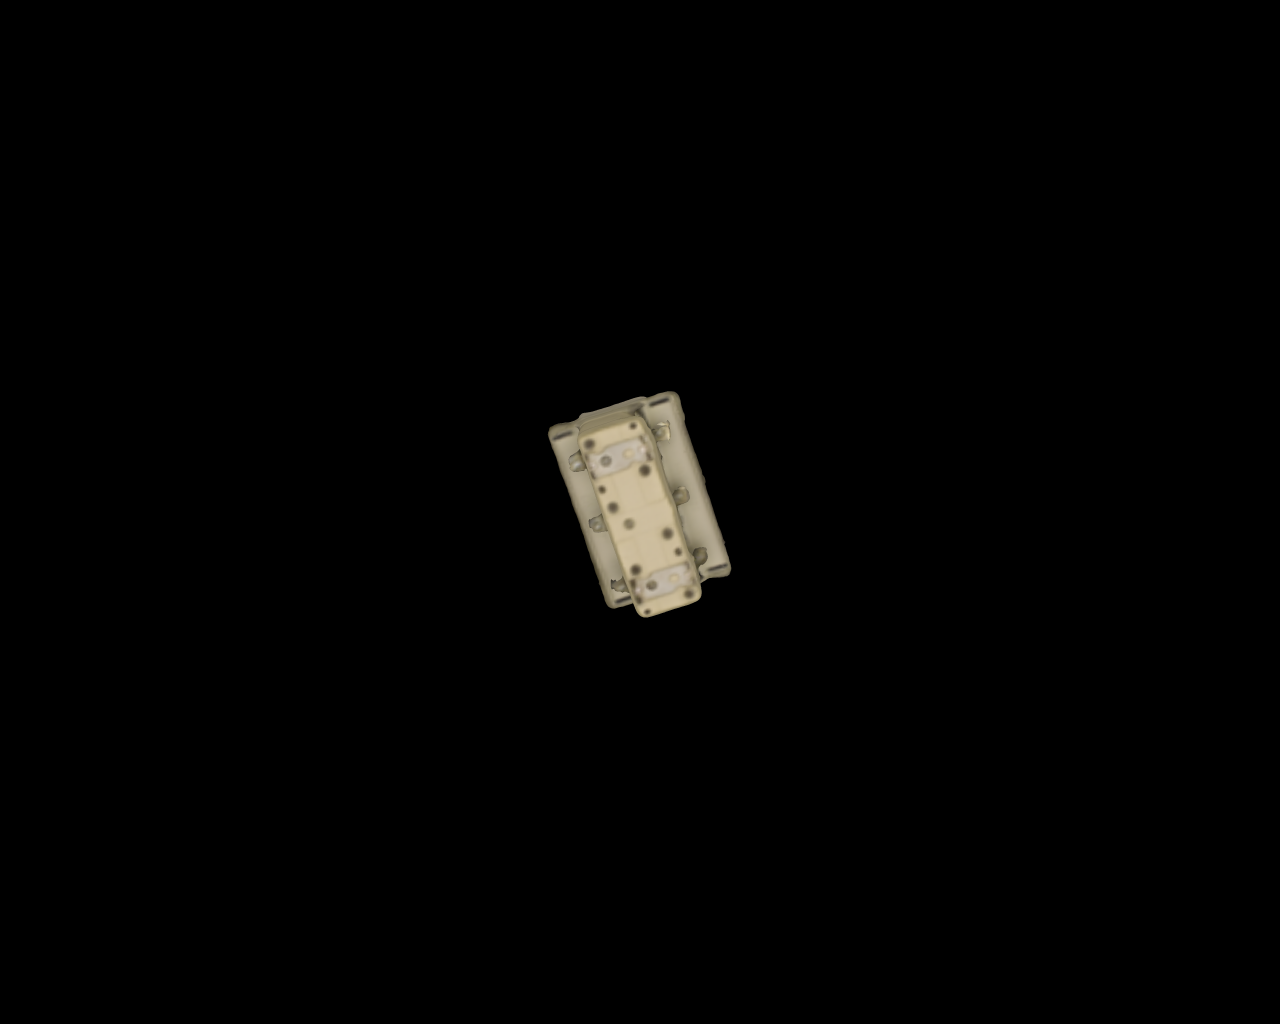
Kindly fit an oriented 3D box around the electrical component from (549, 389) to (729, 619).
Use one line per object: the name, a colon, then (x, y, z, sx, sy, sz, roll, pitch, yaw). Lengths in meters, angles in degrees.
electrical component: (0.001, -0.003, 0.650, 0.079, 0.121, 0.063, -17, 16, 5)
